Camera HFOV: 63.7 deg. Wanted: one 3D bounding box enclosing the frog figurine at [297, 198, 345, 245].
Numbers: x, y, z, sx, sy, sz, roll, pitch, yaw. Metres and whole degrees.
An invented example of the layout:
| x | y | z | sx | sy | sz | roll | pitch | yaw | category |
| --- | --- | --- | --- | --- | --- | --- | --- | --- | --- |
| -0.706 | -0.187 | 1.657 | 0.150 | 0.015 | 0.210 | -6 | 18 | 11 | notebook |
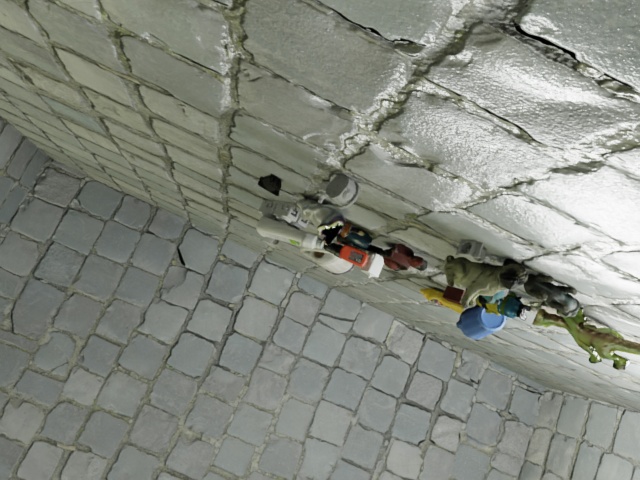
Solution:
| x | y | z | sx | sy | sz | roll | pitch | yaw | category |
| --- | --- | --- | --- | --- | --- | --- | --- | --- | --- |
| 0.005 | -0.083 | 1.651 | 0.136 | 0.121 | 0.162 | 27 | -153 | -54 | frog figurine |

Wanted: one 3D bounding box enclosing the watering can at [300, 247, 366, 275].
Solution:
| x | y | z | sx | sy | sz | roll | pitch | yaw | category |
| --- | --- | --- | --- | --- | --- | --- | --- | --- | --- |
| 0.079 | 0.077 | 2.197 | 0.348 | 0.105 | 0.221 | 4 | 160 | 34 | watering can |

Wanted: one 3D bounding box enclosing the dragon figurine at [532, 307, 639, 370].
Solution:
| x | y | z | sx | sy | sz | roll | pitch | yaw | category |
| --- | --- | --- | --- | --- | --- | --- | --- | --- | --- |
| 0.820 | 0.274 | 1.559 | 0.241 | 0.123 | 0.408 | 36 | 165 | -15 | dragon figurine |
